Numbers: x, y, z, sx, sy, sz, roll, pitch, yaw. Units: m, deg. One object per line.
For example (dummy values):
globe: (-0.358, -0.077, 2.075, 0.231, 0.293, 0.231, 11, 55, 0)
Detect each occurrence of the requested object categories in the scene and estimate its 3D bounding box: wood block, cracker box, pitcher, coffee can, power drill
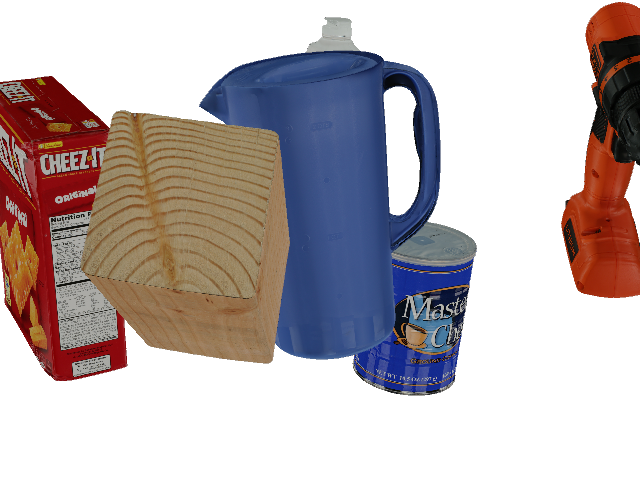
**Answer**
wood block: (-0.070, 0.008, 0.634, 0.090, 0.091, 0.206, 8, -15, 3)
cracker box: (-0.227, -0.012, 0.900, 0.072, 0.214, 0.164, -12, 28, -27)
pitcher: (0.008, -0.031, 0.880, 0.149, 0.243, 0.144, 12, 28, 43)
coffee can: (0.089, 0.063, 1.028, 0.103, 0.140, 0.103, 5, 21, -2)
power drill: (0.216, -0.053, 0.759, 0.057, 0.188, 0.184, 3, 37, 4)

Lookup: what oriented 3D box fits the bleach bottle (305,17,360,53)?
bleach bottle: (0.016, -0.108, 1.136, 0.103, 0.251, 0.067, 20, 24, 40)
